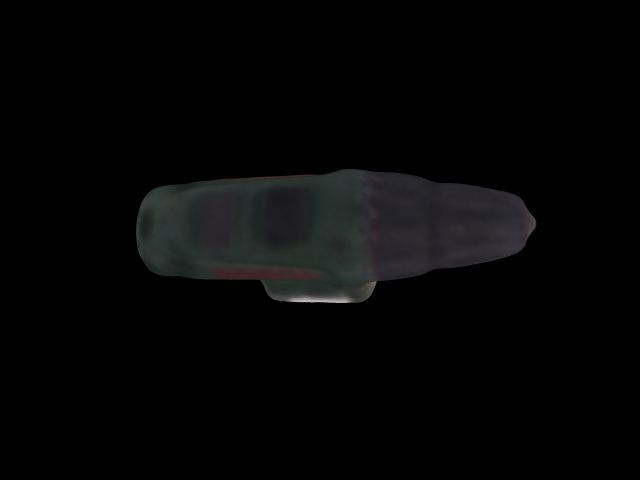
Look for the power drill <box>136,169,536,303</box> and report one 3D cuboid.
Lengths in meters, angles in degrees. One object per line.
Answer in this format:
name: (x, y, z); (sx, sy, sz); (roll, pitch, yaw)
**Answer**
power drill: (0.004, 0.001, 0.400); (0.229, 0.208, 0.076); (0, 81, 0)
